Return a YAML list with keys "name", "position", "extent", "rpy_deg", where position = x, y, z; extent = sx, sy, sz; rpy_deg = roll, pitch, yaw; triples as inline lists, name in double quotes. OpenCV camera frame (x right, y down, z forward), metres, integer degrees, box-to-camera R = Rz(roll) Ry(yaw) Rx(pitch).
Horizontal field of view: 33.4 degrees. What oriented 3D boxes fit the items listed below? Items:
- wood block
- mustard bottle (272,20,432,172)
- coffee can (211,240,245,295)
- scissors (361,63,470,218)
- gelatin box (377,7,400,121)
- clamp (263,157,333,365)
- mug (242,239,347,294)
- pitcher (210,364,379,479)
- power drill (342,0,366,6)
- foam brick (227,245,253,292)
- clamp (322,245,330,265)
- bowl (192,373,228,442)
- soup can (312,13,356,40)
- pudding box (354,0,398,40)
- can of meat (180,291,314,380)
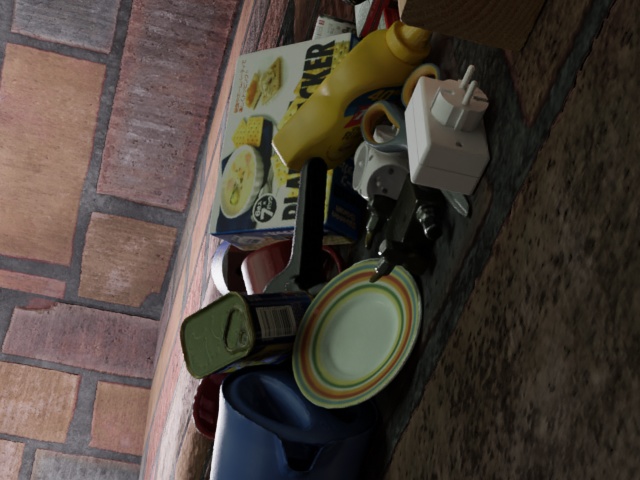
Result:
- name: "wood block"
  position: [0.106, -0.237, 0.769]
  extent: [0.206, 0.090, 0.090]
  rpy_deg: [-91, 16, -47]
- name: "mustard bottle"
  position: [0.040, -0.137, 0.974]
  extent: [0.192, 0.096, 0.058]
  rpy_deg: [-45, 68, 43]
- name: "coffee can"
  position: [-0.087, 0.037, 1.412]
  extent: [0.140, 0.102, 0.103]
  rpy_deg: [173, 108, -79]
- name: "scissors"
  position: [0.093, -0.088, 0.848]
  extent: [0.096, 0.016, 0.202]
  rpy_deg: [-53, 32, 2]
- name: "gelatin box"
  position: [0.067, -0.174, 1.055]
  extent: [0.073, 0.030, 0.089]
  rpy_deg: [-91, 16, -53]
- name: "clamp"
  position: [-0.013, 0.039, 0.985]
  extent: [0.210, 0.036, 0.165]
  rpy_deg: [-55, 45, 31]
- name: "mug"
  position: [-0.023, 0.046, 1.084]
  extent: [0.117, 0.093, 0.081]
  rpy_deg: [-28, 68, 30]
- name: "pitcher"
  position: [-0.038, 0.235, 0.927]
  extent: [0.145, 0.148, 0.243]
  rpy_deg: [25, 112, 35]
- name: "power drill"
  position: [0.046, -0.327, 1.091]
  extent: [0.184, 0.057, 0.188]
  rpy_deg: [-59, 27, 2]
- name: "foam brick"
  position: [-0.072, 0.033, 1.302]
  extent: [0.051, 0.078, 0.053]
  rpy_deg: [-84, -5, -73]
- name: "clamp"
  position: [-0.008, 0.002, 1.227]
  extent: [0.172, 0.039, 0.120]
  rpy_deg: [111, 161, -49]
- name: "bowl"
  position: [-0.058, 0.163, 1.146]
  extent: [0.162, 0.055, 0.162]
  rpy_deg: [-29, 32, 20]
- name: "soup can"
  position: [0.019, -0.202, 1.226]
  extent: [0.068, 0.068, 0.102]
  rpy_deg: [-120, 44, -74]
- name: "pudding box"
  position: [0.067, -0.274, 1.135]
  extent: [0.113, 0.039, 0.090]
  rpy_deg: [-94, 21, -48]
- name: "can of meat"
  position: [-0.060, 0.082, 0.943]
  extent: [0.102, 0.083, 0.057]
  rpy_deg: [-31, 68, 44]
